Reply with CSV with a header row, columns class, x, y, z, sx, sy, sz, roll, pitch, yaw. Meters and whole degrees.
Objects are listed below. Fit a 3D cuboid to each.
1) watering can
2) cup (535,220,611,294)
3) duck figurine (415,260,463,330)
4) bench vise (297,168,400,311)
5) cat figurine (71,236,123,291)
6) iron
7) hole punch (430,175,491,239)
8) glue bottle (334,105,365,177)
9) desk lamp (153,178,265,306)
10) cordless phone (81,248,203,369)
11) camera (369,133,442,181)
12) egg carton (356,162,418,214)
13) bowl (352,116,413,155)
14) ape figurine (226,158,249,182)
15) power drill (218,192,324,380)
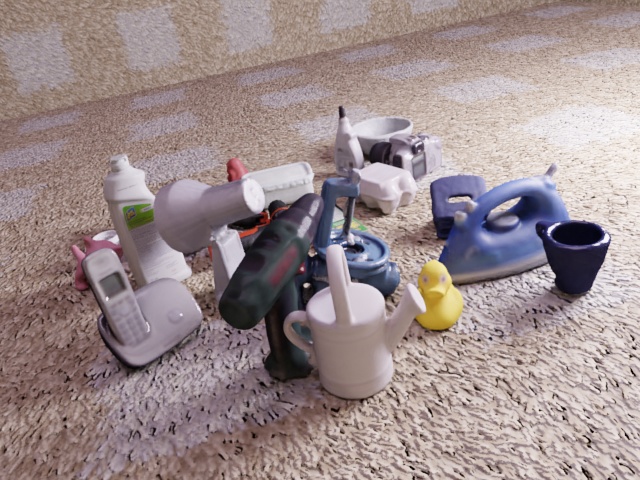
class,x,y,z,sx,sy,sz,roll,pitch,yaw
watering can,0.041,0.093,0.724,0.173,0.194,0.100,-17,28,-12
cup,0.366,0.026,0.850,0.092,0.095,0.117,-22,30,-22
duck figurine,0.170,0.069,0.843,0.077,0.086,0.104,-3,28,13
bench vise,0.012,0.008,0.866,0.208,0.220,0.121,-17,29,-13
cat figurine,-0.413,0.038,1.060,0.127,0.118,0.067,8,33,31
iron,0.289,-0.028,0.926,0.259,0.142,0.118,-19,29,-17
hole punch,0.260,-0.063,1.056,0.108,0.091,0.101,-6,28,8
glue bottle,0.063,-0.232,1.352,0.077,0.173,0.037,18,39,42
desk lamp,-0.152,-0.002,0.946,0.202,0.214,0.118,2,30,22
cordless phone,-0.267,0.083,0.855,0.093,0.185,0.148,13,36,37
camera,0.192,-0.205,1.336,0.143,0.101,0.136,-31,34,-34
egg carton,0.129,-0.112,1.215,0.107,0.069,0.149,-28,32,-30
bowl,0.159,-0.259,1.477,0.167,0.075,0.167,-8,28,4
ape figurine,-0.200,-0.155,1.382,0.076,0.092,0.078,-7,28,6
power drill,-0.044,0.071,0.778,0.075,0.209,0.230,5,31,27
